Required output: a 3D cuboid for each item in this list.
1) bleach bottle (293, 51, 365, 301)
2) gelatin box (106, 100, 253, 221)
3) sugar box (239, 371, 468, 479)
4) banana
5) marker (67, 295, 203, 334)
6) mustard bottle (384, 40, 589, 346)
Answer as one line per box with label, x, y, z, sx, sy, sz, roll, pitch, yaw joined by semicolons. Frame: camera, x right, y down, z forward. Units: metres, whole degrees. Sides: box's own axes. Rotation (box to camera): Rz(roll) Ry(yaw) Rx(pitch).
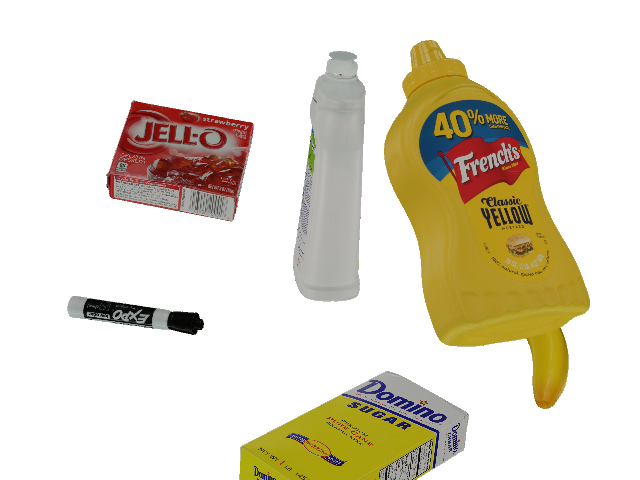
bleach bottle;0.014;-0.069;1.108;0.068;0.251;0.102;0;28;-10
gelatin box;-0.096;-0.056;0.739;0.089;0.073;0.030;11;-40;-3
sugar box;0.030;0.167;0.863;0.093;0.048;0.175;25;35;38
banana;0.223;0.104;1.137;0.069;0.037;0.198;-28;36;0
marker;-0.157;0.064;0.907;0.121;0.020;0.020;7;2;15
mustard bottle;0.089;-0.035;0.644;0.096;0.191;0.058;-6;-22;-26
